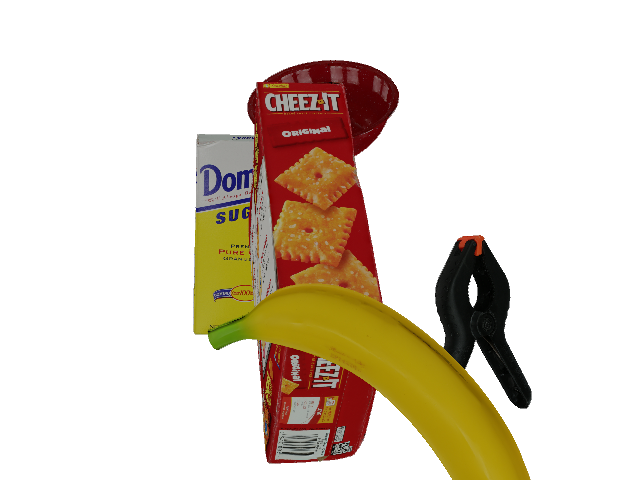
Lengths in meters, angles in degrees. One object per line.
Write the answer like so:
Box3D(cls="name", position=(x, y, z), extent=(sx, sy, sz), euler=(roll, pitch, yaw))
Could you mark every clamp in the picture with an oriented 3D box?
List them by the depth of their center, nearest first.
Box3D(cls="clamp", position=(0.133, 0.084, 0.972), extent=(0.120, 0.171, 0.039), euler=(-13, 2, -38))

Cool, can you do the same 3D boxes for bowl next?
Box3D(cls="bowl", position=(0.004, -0.129, 1.145), extent=(0.162, 0.055, 0.162), euler=(-4, 40, 3))

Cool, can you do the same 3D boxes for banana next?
Box3D(cls="banana", position=(0.041, 0.079, 0.529), extent=(0.198, 0.070, 0.037), euler=(37, 23, 5))

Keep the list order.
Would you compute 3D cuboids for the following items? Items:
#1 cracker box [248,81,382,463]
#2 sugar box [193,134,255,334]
Box3D(cls="cracker box", position=(-0.008, 0.022, 0.738), extent=(0.072, 0.213, 0.164), euler=(-1, -38, -8))
Box3D(cls="sugar box", position=(-0.066, -0.005, 0.953), extent=(0.093, 0.176, 0.048), euler=(0, 15, -7))
